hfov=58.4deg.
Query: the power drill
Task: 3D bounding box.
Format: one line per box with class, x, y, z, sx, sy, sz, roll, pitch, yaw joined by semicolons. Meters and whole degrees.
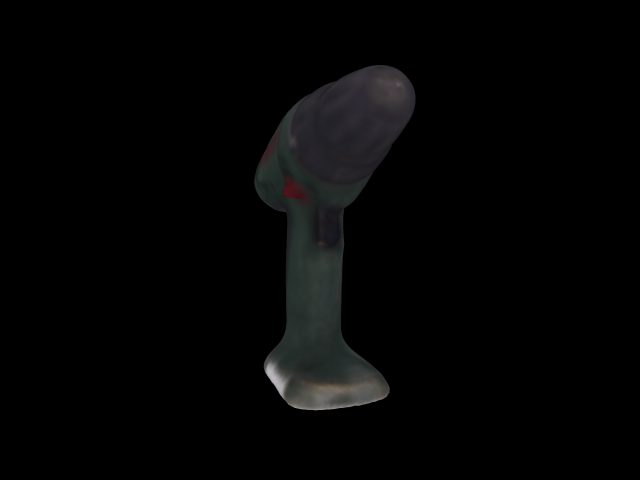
power drill;0.004;0.001;0.400;0.076;0.208;0.229;-2;7;-19
